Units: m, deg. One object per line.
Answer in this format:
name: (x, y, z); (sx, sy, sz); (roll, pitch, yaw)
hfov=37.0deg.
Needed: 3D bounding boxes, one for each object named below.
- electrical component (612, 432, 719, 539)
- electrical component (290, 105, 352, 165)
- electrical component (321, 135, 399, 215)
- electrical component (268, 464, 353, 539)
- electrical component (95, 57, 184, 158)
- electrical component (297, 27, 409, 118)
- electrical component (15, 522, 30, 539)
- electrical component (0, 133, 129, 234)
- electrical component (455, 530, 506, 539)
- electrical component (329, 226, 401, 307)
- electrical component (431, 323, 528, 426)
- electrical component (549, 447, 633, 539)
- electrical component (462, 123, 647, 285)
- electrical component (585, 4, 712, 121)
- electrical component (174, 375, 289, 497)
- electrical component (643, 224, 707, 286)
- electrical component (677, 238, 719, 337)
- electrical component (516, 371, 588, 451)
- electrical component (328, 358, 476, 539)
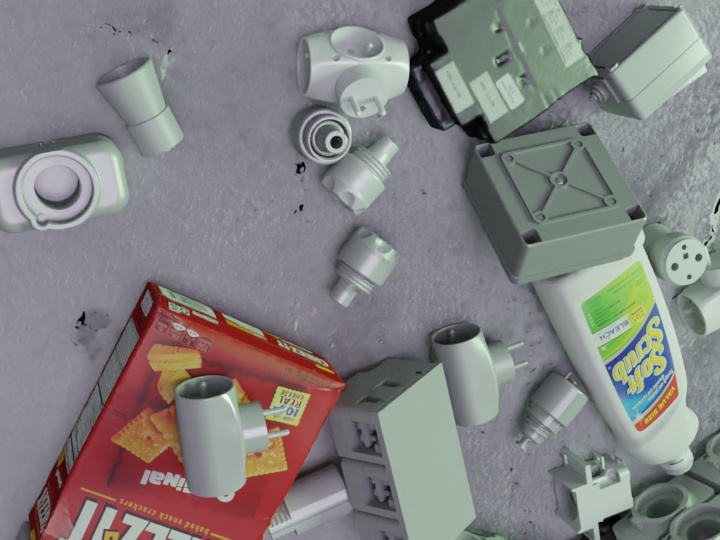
electrical component: (0.336, 0.215, 0.979); (0.186, 0.105, 0.060); (-32, 110, -16)
electrical component: (-0.026, -0.100, 0.812); (0.043, 0.062, 0.043); (-5, 106, -17)
electrical component: (0.003, -0.077, 0.839); (0.062, 0.043, 0.043); (-48, 113, -3)
electrical component: (-0.051, 0.197, 0.894); (0.081, 0.043, 0.043); (-21, 110, -11)
electrical component: (-0.156, -0.115, 0.778); (0.044, 0.044, 0.065); (-30, 116, -9)
electrical component: (-0.001, -0.141, 0.803); (0.077, 0.079, 0.044); (-3, 138, -17)
electrical component: (-0.251, 0.258, 0.835); (0.062, 0.061, 0.096); (25, 96, -22)
electrical component: (-0.216, -0.062, 0.763); (0.095, 0.059, 0.053); (-12, 108, -15)
electrical component: (0.124, 0.276, 0.947); (0.150, 0.089, 0.061); (18, 98, -21)
electrical component: (0.000, 0.000, 0.858); (0.043, 0.043, 0.062); (34, 93, -23)
electrical component: (0.105, 0.083, 0.913); (0.079, 0.044, 0.077); (-18, 109, -13)
electrical component: (0.213, 0.202, 0.982); (0.064, 0.042, 0.081); (-16, 109, -15)
electrical component: (0.153, -0.054, 0.855); (0.109, 0.108, 0.056); (-13, 147, -14)
electrical component: (0.228, -0.163, 0.879); (0.096, 0.062, 0.061); (-42, 113, -3)
electrical component: (-0.091, 0.116, 0.780); (0.079, 0.043, 0.077); (-9, 108, -15)
electrical component: (0.268, -0.013, 0.935); (0.045, 0.055, 0.045); (-5, 106, -17)
electrical component: (0.326, 0.009, 0.966); (0.077, 0.043, 0.079); (-25, 111, -10)
electrical component: (0.166, 0.125, 0.947); (0.040, 0.040, 0.078); (39, 90, -23)
electrical component: (0.033, 0.159, 0.888); (0.089, 0.062, 0.150); (-32, 116, -44)
